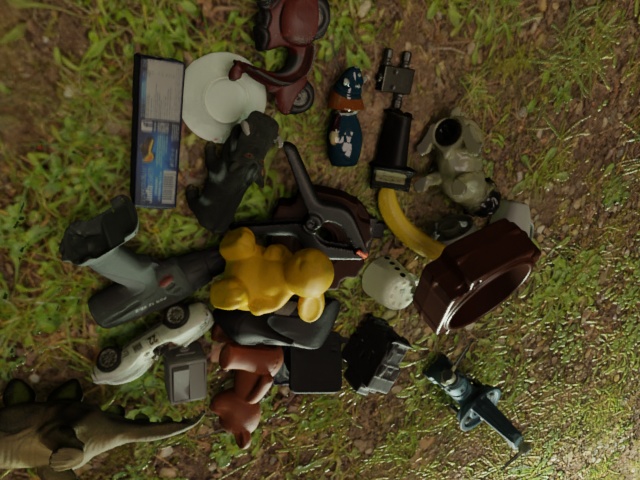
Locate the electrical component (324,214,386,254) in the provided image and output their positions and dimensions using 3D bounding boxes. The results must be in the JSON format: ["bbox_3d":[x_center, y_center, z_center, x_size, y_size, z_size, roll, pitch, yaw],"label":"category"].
[{"bbox_3d":[0.069,-0.012,0.945,0.119,0.048,0.074,7,109,-26],"label":"electrical component"}]

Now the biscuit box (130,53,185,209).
[{"bbox_3d":[-0.225,-0.145,0.734,0.059,0.063,0.202,0,112,-26],"label":"biscuit box"}]

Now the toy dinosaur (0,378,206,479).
[{"bbox_3d":[-0.373,0.276,0.761,0.471,0.199,0.105,14,104,-30],"label":"toy dinosaur"}]

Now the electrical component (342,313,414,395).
[{"bbox_3d":[0.101,0.223,1.020,0.058,0.115,0.134,26,97,-30],"label":"electrical component"}]

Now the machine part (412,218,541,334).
[{"bbox_3d":[0.273,0.070,0.941,0.201,0.087,0.200,-23,149,-17],"label":"machine part"}]

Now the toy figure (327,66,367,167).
[{"bbox_3d":[0.040,-0.193,0.846,0.058,0.064,0.154,6,108,11],"label":"toy figure"}]

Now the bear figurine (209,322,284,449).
[{"bbox_3d":[-0.144,0.246,0.913,0.132,0.120,0.195,20,107,-27],"label":"bear figurine"}]

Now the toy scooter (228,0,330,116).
[{"bbox_3d":[-0.061,-0.268,0.751,0.135,0.075,0.183,-5,116,-33],"label":"toy scooter"}]

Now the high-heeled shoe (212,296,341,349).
[{"bbox_3d":[-0.066,0.127,0.916,0.248,0.145,0.086,-12,117,-66],"label":"high-heeled shoe"}]

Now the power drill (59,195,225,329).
[{"bbox_3d":[-0.245,0.026,0.764,0.232,0.086,0.207,-30,152,-4],"label":"power drill"}]

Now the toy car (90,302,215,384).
[{"bbox_3d":[-0.259,0.163,0.835,0.202,0.056,0.073,-33,161,-10],"label":"toy car"}]

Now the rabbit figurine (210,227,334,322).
[{"bbox_3d":[-0.050,0.060,0.779,0.162,0.173,0.122,42,47,-40],"label":"rabbit figurine"}]

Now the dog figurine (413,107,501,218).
[{"bbox_3d":[0.271,-0.134,0.975,0.190,0.121,0.172,9,103,-48],"label":"dog figurine"}]

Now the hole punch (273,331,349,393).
[{"bbox_3d":[-0.025,0.219,0.986,0.142,0.092,0.115,9,76,-26],"label":"hole punch"}]

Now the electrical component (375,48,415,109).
[{"bbox_3d":[0.121,-0.261,0.877,0.063,0.021,0.093,-2,113,-25],"label":"electrical component"}]

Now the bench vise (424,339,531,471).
[{"bbox_3d":[0.337,0.347,1.128,0.129,0.241,0.223,-38,138,-11],"label":"bench vise"}]

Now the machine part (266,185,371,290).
[{"bbox_3d":[-0.002,-0.003,0.872,0.179,0.056,0.179,0,108,0],"label":"machine part"}]

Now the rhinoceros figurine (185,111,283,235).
[{"bbox_3d":[-0.125,-0.099,0.772,0.073,0.112,0.190,22,110,-31],"label":"rhinoceros figurine"}]

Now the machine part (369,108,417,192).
[{"bbox_3d":[0.125,-0.150,0.902,0.084,0.039,0.138,7,110,11],"label":"machine part"}]

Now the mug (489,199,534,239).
[{"bbox_3d":[0.390,-0.024,1.077,0.109,0.081,0.107,4,100,-22],"label":"mug"}]
